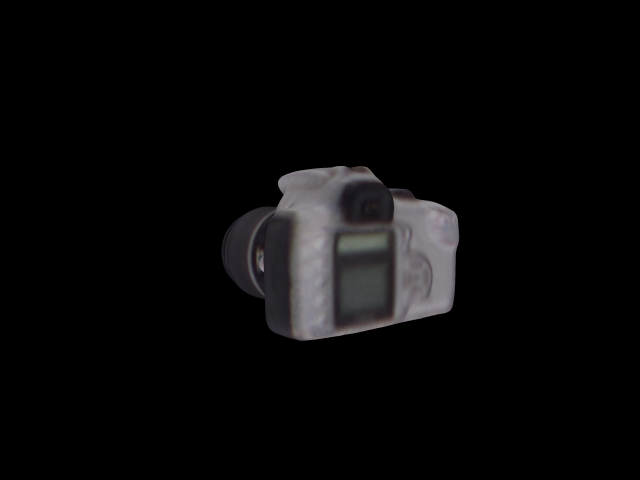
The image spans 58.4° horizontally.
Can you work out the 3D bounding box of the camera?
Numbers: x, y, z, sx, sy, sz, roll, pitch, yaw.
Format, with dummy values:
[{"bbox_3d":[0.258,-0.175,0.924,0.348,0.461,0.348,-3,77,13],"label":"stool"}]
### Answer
[{"bbox_3d":[0.004,0.001,0.400,0.144,0.101,0.136,-4,6,-39],"label":"camera"}]
